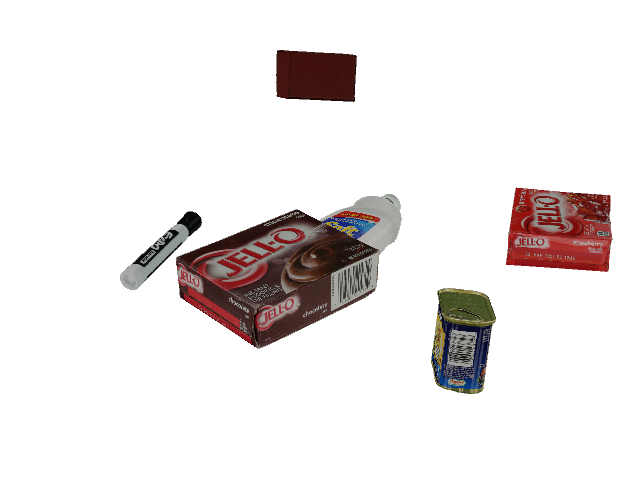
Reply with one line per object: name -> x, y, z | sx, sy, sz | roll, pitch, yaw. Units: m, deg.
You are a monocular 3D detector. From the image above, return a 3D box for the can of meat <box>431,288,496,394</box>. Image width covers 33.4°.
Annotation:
can of meat -> 0.152, 0.108, 1.155 | 0.057, 0.084, 0.102 | 6, 16, 0

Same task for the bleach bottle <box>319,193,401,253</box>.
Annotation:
bleach bottle -> 0.020, 0.005, 1.319 | 0.103, 0.068, 0.250 | 17, 35, 28

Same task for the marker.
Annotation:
marker -> -0.141, 0.007, 0.961 | 0.020, 0.020, 0.121 | 0, 28, 26

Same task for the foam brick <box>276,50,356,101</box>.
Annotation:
foam brick -> -0.005, -0.179, 1.161 | 0.078, 0.051, 0.053 | 0, 11, -17

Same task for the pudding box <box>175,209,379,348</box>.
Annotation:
pudding box -> -0.029, 0.023, 0.739 | 0.113, 0.039, 0.090 | -21, 35, -37

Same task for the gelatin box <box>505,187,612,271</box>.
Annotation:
gelatin box -> 0.179, -0.010, 0.797 | 0.073, 0.030, 0.089 | 5, 25, 13
